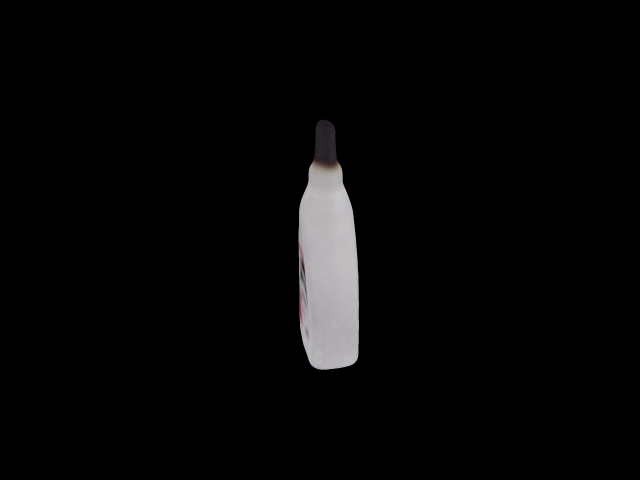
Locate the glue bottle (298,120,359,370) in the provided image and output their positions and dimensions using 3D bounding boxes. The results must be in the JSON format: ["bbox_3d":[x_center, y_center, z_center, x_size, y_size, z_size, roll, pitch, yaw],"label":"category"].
[{"bbox_3d":[0.004,0.001,0.400,0.037,0.173,0.078,-6,28,-11],"label":"glue bottle"}]
